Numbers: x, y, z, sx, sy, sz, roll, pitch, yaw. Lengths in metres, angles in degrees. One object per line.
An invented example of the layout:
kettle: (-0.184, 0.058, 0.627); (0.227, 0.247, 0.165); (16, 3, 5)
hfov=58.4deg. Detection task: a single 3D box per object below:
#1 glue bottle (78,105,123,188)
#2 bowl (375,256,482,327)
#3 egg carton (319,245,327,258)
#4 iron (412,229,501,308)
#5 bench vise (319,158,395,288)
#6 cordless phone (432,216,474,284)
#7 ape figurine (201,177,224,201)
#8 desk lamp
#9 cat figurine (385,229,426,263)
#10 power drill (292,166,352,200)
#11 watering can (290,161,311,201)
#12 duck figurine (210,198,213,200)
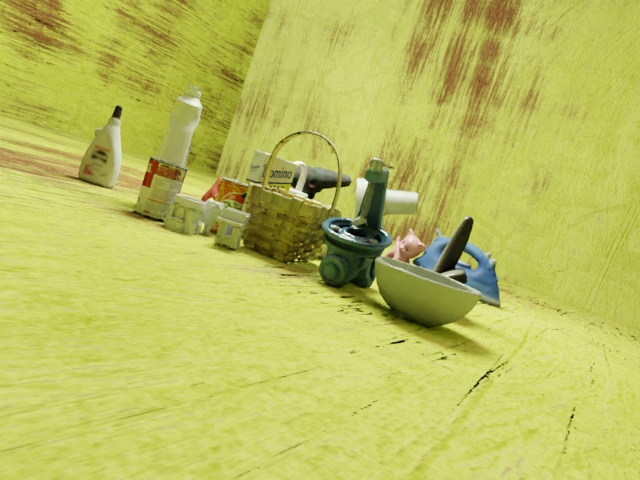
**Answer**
glue bottle: (-0.449, -0.201, 1.208); (0.078, 0.173, 0.037); (19, 5, -1)
bowl: (0.154, 0.086, 0.869); (0.167, 0.075, 0.167); (19, 5, -1)
egg carton: (0.012, 0.005, 1.268); (0.151, 0.069, 0.107); (14, 7, -44)
iron: (0.386, 0.070, 1.531); (0.257, 0.141, 0.119); (22, 6, 37)
bench vise: (0.070, -0.030, 0.992); (0.121, 0.220, 0.207); (19, 5, 3)
cordless phone: (0.238, 0.038, 1.066); (0.094, 0.185, 0.148); (19, 5, 9)
ape figurine: (-0.251, -0.110, 1.422); (0.076, 0.092, 0.078); (19, 5, 4)
desk lamp: (0.163, -0.042, 1.506); (0.203, 0.213, 0.118); (19, 5, 4)
cat figurine: (0.240, 0.026, 1.607); (0.067, 0.118, 0.127); (17, 5, -21)
power drill: (-0.038, -0.131, 1.765); (0.229, 0.208, 0.076); (19, 5, 7)
watering can: (-0.091, -0.120, 1.527); (0.172, 0.194, 0.101); (19, 5, 7)
duck figurine: (-0.205, -0.081, 1.304); (0.105, 0.086, 0.077); (18, 5, -12)
